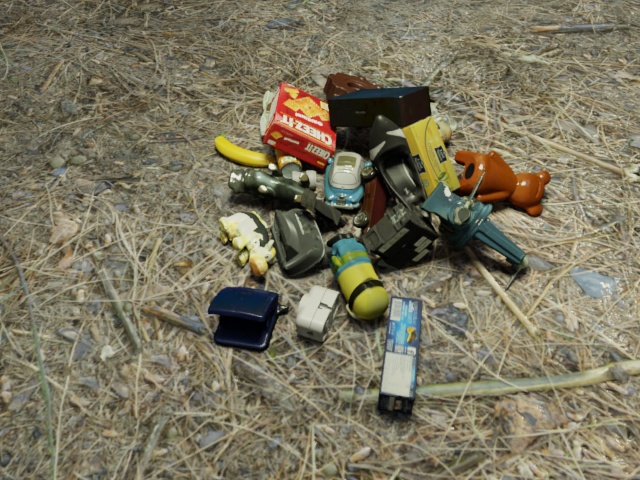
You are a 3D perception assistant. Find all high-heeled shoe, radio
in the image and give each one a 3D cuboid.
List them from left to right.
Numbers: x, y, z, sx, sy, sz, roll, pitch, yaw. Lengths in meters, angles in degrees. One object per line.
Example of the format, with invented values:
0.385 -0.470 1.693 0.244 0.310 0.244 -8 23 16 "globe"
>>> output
0.140 -0.314 1.268 0.230 0.073 0.131 13 30 43 "radio"
0.173 -0.135 1.128 0.086 0.248 0.145 -27 45 7 "high-heeled shoe"

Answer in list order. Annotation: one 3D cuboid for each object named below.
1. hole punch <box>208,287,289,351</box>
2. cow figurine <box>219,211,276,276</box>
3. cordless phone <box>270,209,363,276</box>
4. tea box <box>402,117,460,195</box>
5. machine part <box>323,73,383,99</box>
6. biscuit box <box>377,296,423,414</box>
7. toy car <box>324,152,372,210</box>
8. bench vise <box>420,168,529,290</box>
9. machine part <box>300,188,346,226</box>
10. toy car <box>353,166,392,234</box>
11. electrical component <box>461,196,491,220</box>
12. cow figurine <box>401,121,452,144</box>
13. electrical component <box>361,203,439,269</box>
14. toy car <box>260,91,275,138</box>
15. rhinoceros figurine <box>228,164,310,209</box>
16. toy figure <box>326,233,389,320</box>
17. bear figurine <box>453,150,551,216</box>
-0.139 0.129 0.994 0.142 0.092 0.116 4 44 10 "hole punch"
-0.136 0.006 1.123 0.098 0.068 0.167 -24 52 -27 "cow figurine"
-0.003 -0.004 1.131 0.184 0.088 0.147 -5 45 -18 "cordless phone"
0.232 -0.176 1.197 0.068 0.098 0.169 -25 95 -21 "tea box"
0.096 -0.394 1.450 0.179 0.056 0.179 14 34 -10 "machine part"
0.141 0.194 0.939 0.059 0.062 0.203 7 47 9 "biscuit box"
0.058 -0.147 1.233 0.109 0.102 0.162 7 46 10 "toy car"
0.316 -0.021 1.063 0.241 0.223 0.129 37 85 4 "bench vise"
0.002 -0.067 1.149 0.084 0.138 0.039 38 94 28 "machine part"
0.113 -0.071 1.165 0.053 0.089 0.202 -15 47 32 "toy car"
0.329 -0.066 1.173 0.094 0.063 0.021 21 51 19 "electrical component"
0.236 -0.274 1.357 0.195 0.085 0.127 4 41 2 "cow figurine"
0.166 -0.003 1.074 0.115 0.134 0.058 -40 47 23 "electrical component"
-0.119 -0.335 1.442 0.074 0.056 0.202 -1 47 1 "toy car"
-0.111 -0.122 1.212 0.190 0.112 0.073 12 79 -4 "rhinoceros figurine"
0.068 0.068 1.024 0.082 0.089 0.180 -17 66 -6 "toy figure"
0.406 -0.128 1.211 0.196 0.120 0.132 14 -1 -19 "bear figurine"
